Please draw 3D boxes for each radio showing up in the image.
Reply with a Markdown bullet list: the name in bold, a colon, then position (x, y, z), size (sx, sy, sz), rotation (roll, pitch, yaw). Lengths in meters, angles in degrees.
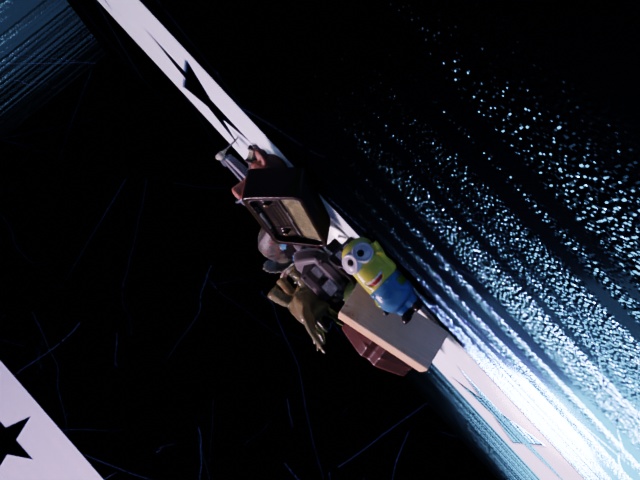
- **radio**: position (-0.065, -0.063, 1.117), size (0.131, 0.073, 0.229), rotation (2, 155, 16)

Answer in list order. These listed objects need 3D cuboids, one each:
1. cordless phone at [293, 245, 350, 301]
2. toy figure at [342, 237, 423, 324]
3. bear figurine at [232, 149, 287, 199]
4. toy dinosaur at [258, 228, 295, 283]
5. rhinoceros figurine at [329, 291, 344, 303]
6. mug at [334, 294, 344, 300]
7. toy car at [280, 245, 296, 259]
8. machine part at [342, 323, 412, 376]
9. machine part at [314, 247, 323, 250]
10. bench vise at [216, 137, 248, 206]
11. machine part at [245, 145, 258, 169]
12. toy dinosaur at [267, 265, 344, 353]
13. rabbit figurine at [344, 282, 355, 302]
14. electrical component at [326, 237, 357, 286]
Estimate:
- **cordless phone**: position (-0.018, 0.056, 1.356), size (0.146, 0.089, 0.184), rotation (47, 180, -35)
- **toy figure**: position (0.113, 0.074, 1.013), size (0.180, 0.082, 0.089), rotation (45, 171, 3)
- **bear figurine**: position (-0.124, -0.122, 1.197), size (0.120, 0.132, 0.196), rotation (42, 180, -5)
- **toy dinosaur**: position (-0.142, 0.011, 1.800), size (0.131, 0.192, 0.404), rotation (41, 172, 32)
- **rhinoceros figurine**: position (0.074, 0.118, 1.440), size (0.191, 0.112, 0.073), rotation (31, 149, 26)
- **mug**: position (0.106, 0.146, 1.545), size (0.110, 0.081, 0.107), rotation (3, 156, 41)
- **toy car**: position (-0.035, 0.027, 1.671), size (0.162, 0.109, 0.103), rotation (36, -165, 7)
- **machine part**: position (0.179, 0.289, 1.566), size (0.201, 0.087, 0.202), rotation (27, -165, -34)
- **machine part**: position (-0.003, -0.004, 1.403), size (0.179, 0.056, 0.179), rotation (46, 172, 8)
- **bench vise**: position (-0.180, -0.150, 1.437), size (0.240, 0.129, 0.224), rotation (45, 172, -15)
- **machine part**: position (-0.164, -0.164, 1.325), size (0.084, 0.039, 0.138), rotation (-158, 66, -66)
- **toy dinosaur**: position (-0.029, 0.168, 1.384), size (0.198, 0.105, 0.471), rotation (44, -171, -4)
- **rabbit figurine**: position (0.132, 0.160, 1.260), size (0.170, 0.121, 0.158), rotation (-118, 15, -51)
- **electrical component**: position (0.058, 0.033, 1.162), size (0.119, 0.075, 0.047), rotation (47, 175, 29)
